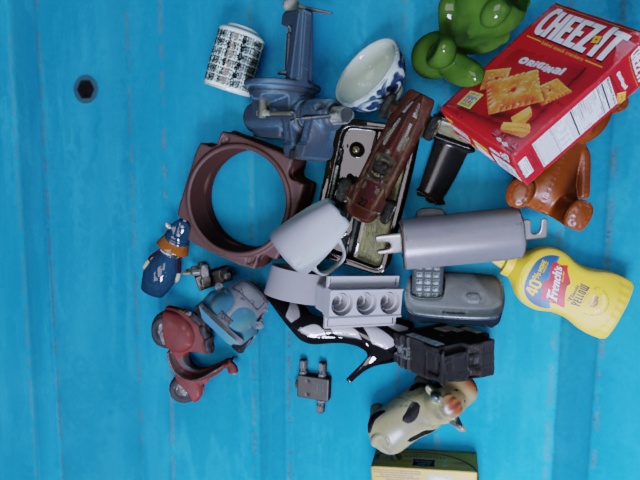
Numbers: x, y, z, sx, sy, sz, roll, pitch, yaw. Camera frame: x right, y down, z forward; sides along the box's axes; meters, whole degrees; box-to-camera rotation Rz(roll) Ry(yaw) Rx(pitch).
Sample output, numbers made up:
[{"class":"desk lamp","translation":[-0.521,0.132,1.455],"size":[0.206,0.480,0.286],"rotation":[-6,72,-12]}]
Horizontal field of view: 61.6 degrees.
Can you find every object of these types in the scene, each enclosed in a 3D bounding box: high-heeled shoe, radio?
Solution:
[{"class":"high-heeled shoe","translation":[0.030,0.124,0.897],"size":[0.145,0.086,0.249],"rotation":[-43,66,-14]},{"class":"radio","translation":[0.070,-0.073,0.851],"size":[0.131,0.073,0.229],"rotation":[15,100,13]}]

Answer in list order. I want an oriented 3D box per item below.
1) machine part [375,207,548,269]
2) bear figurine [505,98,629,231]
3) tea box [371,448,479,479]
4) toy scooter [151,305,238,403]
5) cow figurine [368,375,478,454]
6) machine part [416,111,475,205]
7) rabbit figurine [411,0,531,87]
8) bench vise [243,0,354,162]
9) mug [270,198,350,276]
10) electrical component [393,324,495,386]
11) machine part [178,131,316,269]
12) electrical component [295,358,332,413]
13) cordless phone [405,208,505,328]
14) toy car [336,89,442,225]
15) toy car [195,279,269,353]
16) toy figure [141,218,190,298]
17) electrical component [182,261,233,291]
[{"class":"machine part","translation":[0.203,-0.002,0.777],"size":[0.243,0.079,0.079],"rotation":[-6,95,5]},{"class":"bear figurine","translation":[0.345,-0.127,0.744],"size":[0.120,0.132,0.195],"rotation":[25,108,8]},{"class":"tea box","translation":[0.173,0.402,0.879],"size":[0.170,0.068,0.098],"rotation":[-2,95,17]},{"class":"toy scooter","translation":[-0.219,0.200,0.963],"size":[0.135,0.075,0.183],"rotation":[-11,96,16]},{"class":"cow figurine","translation":[0.157,0.267,0.839],"size":[0.195,0.127,0.085],"rotation":[-38,89,18]},{"class":"machine part","translation":[0.192,-0.123,0.832],"size":[0.084,0.039,0.138],"rotation":[18,99,5]},{"class":"rabbit figurine","translation":[0.202,-0.283,0.761],"size":[0.121,0.159,0.170],"rotation":[28,138,-22]},{"class":"bench vise","translation":[-0.036,-0.242,0.813],"size":[0.224,0.129,0.240],"rotation":[15,103,57]},{"class":"mug","translation":[-0.002,-0.002,0.807],"size":[0.107,0.081,0.109],"rotation":[-42,102,10]},{"class":"electrical component","translation":[0.195,0.168,0.813],"size":[0.134,0.115,0.058],"rotation":[-3,98,-28]},{"class":"machine part","translation":[-0.123,-0.067,0.900],"size":[0.202,0.087,0.200],"rotation":[24,102,13]},{"class":"electrical component","translation":[-0.012,0.255,0.938],"size":[0.063,0.021,0.094],"rotation":[3,98,15]},{"class":"cordless phone","translation":[0.208,0.041,0.831],"size":[0.147,0.088,0.184],"rotation":[1,78,16]},{"class":"toy car","translation":[0.098,-0.117,0.774],"size":[0.089,0.053,0.202],"rotation":[31,106,13]},{"class":"toy car","translation":[-0.134,0.120,0.902],"size":[0.109,0.161,0.103],"rotation":[43,81,7]},{"class":"toy figure","translation":[-0.274,0.028,0.967],"size":[0.058,0.064,0.154],"rotation":[36,102,47]},{"class":"electrical component","translation":[-0.194,0.059,0.932],"size":[0.078,0.102,0.045],"rotation":[-20,95,-8]}]
